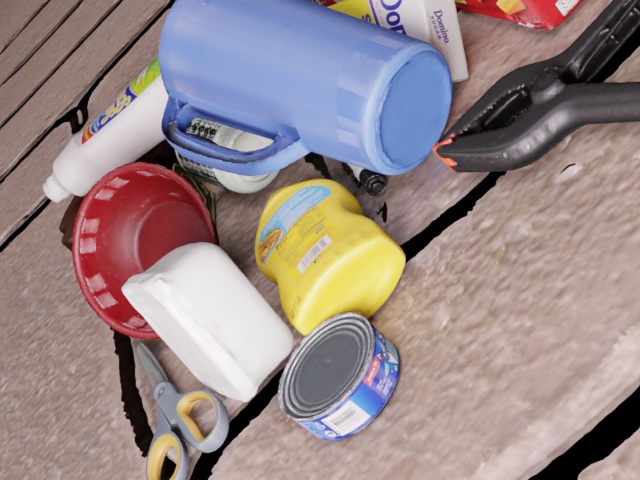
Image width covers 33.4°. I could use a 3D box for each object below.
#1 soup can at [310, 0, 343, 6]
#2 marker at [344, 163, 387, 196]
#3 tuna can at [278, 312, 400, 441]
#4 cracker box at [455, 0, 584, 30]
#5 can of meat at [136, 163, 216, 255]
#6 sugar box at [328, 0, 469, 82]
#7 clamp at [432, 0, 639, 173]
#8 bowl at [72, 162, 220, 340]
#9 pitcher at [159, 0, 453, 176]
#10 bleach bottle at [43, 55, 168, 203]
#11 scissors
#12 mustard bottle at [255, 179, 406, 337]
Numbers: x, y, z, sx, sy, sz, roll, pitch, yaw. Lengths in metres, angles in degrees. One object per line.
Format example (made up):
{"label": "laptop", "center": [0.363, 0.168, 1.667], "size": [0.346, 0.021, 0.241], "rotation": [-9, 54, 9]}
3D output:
{"label": "soup can", "center": [0.026, -0.235, 1.044], "size": [0.069, 0.102, 0.068], "rotation": [-34, 32, 24]}
{"label": "marker", "center": [0.031, -0.068, 0.922], "size": [0.020, 0.020, 0.121], "rotation": [-44, 29, 7]}
{"label": "tuna can", "center": [0.013, 0.095, 0.735], "size": [0.086, 0.033, 0.086], "rotation": [-34, 32, 25]}
{"label": "cracker box", "center": [0.108, -0.272, 0.861], "size": [0.072, 0.213, 0.164], "rotation": [-47, 29, -1]}
{"label": "can of meat", "center": [-0.154, -0.016, 1.075], "size": [0.084, 0.057, 0.102], "rotation": [-40, 30, 19]}
{"label": "sugar box", "center": [0.048, -0.171, 0.948], "size": [0.048, 0.093, 0.177], "rotation": [-16, 6, -35]}
{"label": "clamp", "center": [0.174, -0.111, 0.761], "size": [0.210, 0.036, 0.164], "rotation": [-24, 36, 37]}
{"label": "bowl", "center": [-0.150, 0.009, 0.989], "size": [0.162, 0.162, 0.055], "rotation": [-34, -12, 25]}
{"label": "pitcher", "center": [-0.018, -0.129, 0.896], "size": [0.243, 0.144, 0.149], "rotation": [25, 119, 38]}
{"label": "bleach bottle", "center": [-0.212, -0.118, 1.159], "size": [0.251, 0.068, 0.102], "rotation": [-37, 28, 23]}
{"label": "scissors", "center": [-0.134, 0.147, 0.883], "size": [0.202, 0.016, 0.096], "rotation": [13, 72, 58]}
{"label": "mustard bottle", "center": [-0.005, 0.001, 0.848], "size": [0.096, 0.058, 0.192], "rotation": [-48, 29, 6]}
